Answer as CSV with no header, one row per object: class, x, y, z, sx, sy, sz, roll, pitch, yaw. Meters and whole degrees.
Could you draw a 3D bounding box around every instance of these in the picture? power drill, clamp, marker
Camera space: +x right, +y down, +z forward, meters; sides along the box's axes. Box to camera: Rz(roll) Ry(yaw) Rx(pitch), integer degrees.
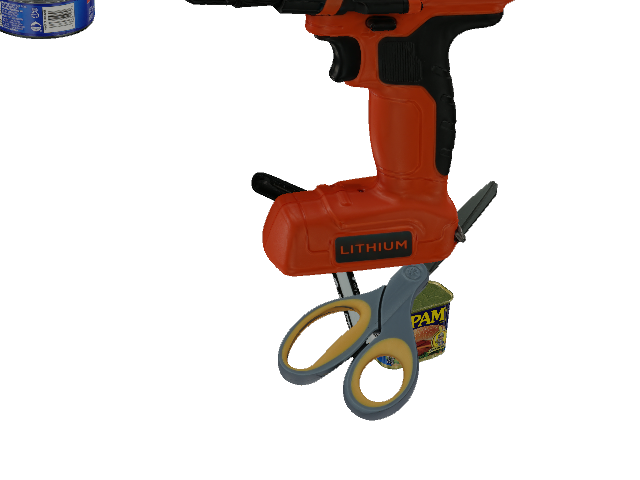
power drill,0.011,-0.074,0.532,0.184,0.188,0.057,-4,33,-13
clamp,0.022,-0.018,1.190,0.210,0.036,0.164,15,21,-7
marker,0.023,0.039,0.901,0.020,0.121,0.020,-16,13,4

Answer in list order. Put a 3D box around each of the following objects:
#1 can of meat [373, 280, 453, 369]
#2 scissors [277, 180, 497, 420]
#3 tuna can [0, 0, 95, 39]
can of meat,0.113,0.106,1.340,0.101,0.084,0.058,-13,30,-27
scissors,0.066,0.041,0.684,0.201,0.096,0.016,-32,-31,-17
tuna can,-0.221,-0.192,0.844,0.086,0.034,0.086,4,35,-3
